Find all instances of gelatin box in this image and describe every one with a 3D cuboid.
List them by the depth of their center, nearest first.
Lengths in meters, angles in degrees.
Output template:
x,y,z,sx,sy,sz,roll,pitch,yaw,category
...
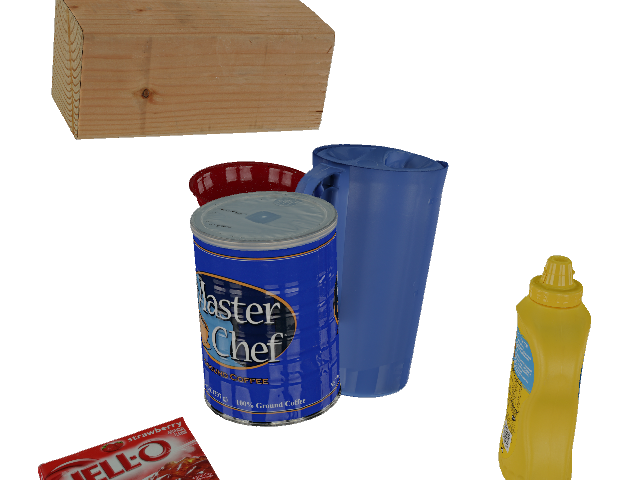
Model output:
x,y,z,sx,sy,sz,roll,pitch,yaw,category
-0.105,0.140,0.593,0.089,0.030,0.073,-15,28,-20,gelatin box

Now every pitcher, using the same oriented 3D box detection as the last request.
x,y,z,sx,sy,sz,roll,pitch,yaw,category
0.040,0.029,1.063,0.149,0.243,0.145,5,14,-2,pitcher

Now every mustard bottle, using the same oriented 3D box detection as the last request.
x,y,z,sx,sy,sz,roll,pitch,yaw,category
0.181,0.104,0.858,0.058,0.192,0.096,3,20,2,mustard bottle

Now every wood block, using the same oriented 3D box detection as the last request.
x,y,z,sx,sy,sz,roll,pitch,yaw,category
-0.104,-0.143,0.865,0.205,0.091,0.090,-5,33,-26,wood block

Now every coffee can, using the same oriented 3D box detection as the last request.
x,y,z,sx,sy,sz,roll,pitch,yaw,category
-0.037,0.047,0.765,0.103,0.140,0.103,-2,21,0,coffee can

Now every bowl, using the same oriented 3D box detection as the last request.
x,y,z,sx,sy,sz,roll,pitch,yaw,category
-0.083,-0.044,1.315,0.162,0.055,0.162,4,25,-2,bowl
